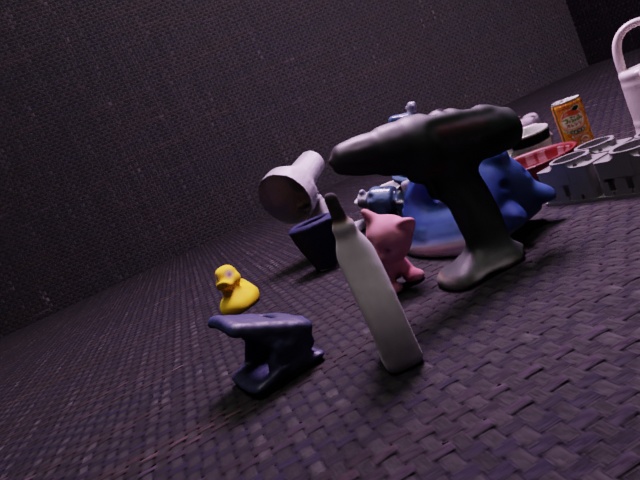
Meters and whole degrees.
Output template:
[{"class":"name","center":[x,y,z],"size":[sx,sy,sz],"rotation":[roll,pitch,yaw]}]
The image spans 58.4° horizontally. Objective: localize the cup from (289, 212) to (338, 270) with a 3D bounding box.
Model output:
[{"class":"cup","center":[0.010,0.004,1.065],"size":[0.117,0.095,0.092],"rotation":[-17,11,38]}]

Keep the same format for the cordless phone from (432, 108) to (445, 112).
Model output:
[{"class":"cordless phone","center":[0.229,-0.154,1.127],"size":[0.148,0.185,0.094],"rotation":[-30,11,-33]}]

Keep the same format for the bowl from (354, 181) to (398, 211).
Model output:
[{"class":"bowl","center":[0.163,-0.084,1.249],"size":[0.167,0.075,0.167],"rotation":[-23,9,4]}]

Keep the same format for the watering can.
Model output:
[{"class":"watering can","center":[0.563,-0.281,0.966],"size":[0.101,0.194,0.173],"rotation":[-22,9,10]}]

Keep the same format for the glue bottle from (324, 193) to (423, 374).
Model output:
[{"class":"glue bottle","center":[0.042,0.035,0.536],"size":[0.037,0.173,0.078],"rotation":[-24,9,-2]}]

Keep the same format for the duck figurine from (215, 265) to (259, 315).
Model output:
[{"class":"duck figurine","center":[-0.161,0.086,1.062],"size":[0.077,0.086,0.104],"rotation":[-22,9,14]}]

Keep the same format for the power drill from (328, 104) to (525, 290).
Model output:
[{"class":"power drill","center":[0.147,-0.054,0.670],"size":[0.230,0.208,0.075],"rotation":[-26,9,-13]}]

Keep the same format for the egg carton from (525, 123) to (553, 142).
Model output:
[{"class":"egg carton","center":[0.430,-0.202,1.259],"size":[0.150,0.069,0.107],"rotation":[-15,12,44]}]

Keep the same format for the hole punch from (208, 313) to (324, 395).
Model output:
[{"class":"hole punch","center":[-0.063,0.109,0.649],"size":[0.101,0.091,0.108],"rotation":[-28,10,-24]}]

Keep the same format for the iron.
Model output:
[{"class":"iron","center":[0.188,-0.060,0.818],"size":[0.119,0.141,0.257],"rotation":[-31,11,-37]}]

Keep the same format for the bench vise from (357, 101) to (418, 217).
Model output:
[{"class":"bench vise","center":[0.148,-0.121,1.025],"size":[0.207,0.220,0.121],"rotation":[-22,9,13]}]

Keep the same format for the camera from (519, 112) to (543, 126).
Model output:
[{"class":"camera","center":[0.480,-0.265,1.396],"size":[0.142,0.101,0.137],"rotation":[-16,12,40]}]

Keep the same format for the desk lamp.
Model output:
[{"class":"desk lamp","center":[-0.017,-0.079,1.235],"size":[0.117,0.213,0.204],"rotation":[-18,11,35]}]

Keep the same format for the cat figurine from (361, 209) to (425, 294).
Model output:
[{"class":"cat figurine","center":[0.084,0.009,0.766],"size":[0.067,0.118,0.127],"rotation":[-28,10,-21]}]
